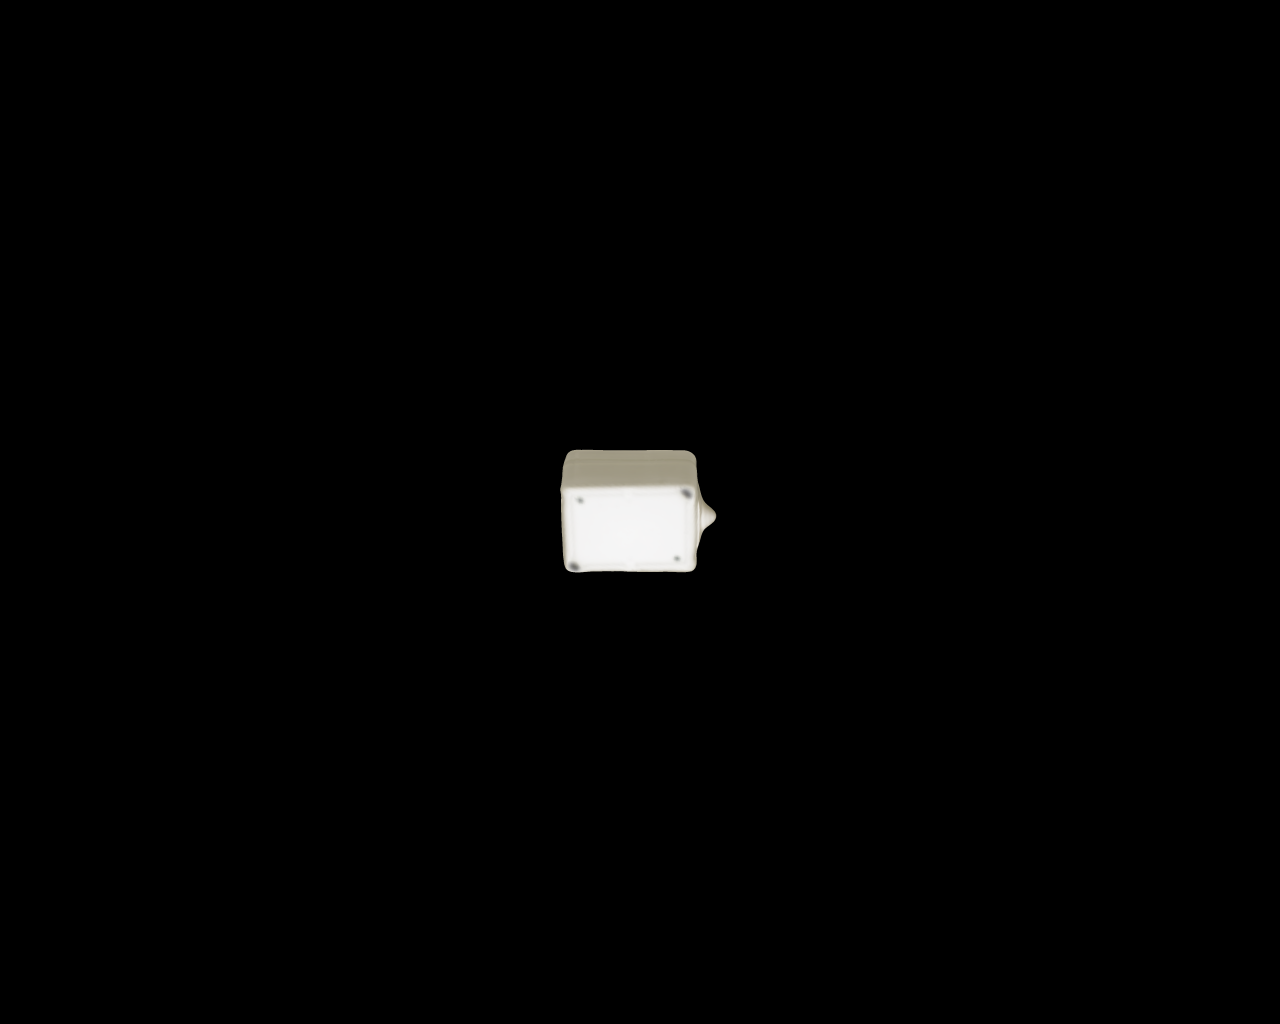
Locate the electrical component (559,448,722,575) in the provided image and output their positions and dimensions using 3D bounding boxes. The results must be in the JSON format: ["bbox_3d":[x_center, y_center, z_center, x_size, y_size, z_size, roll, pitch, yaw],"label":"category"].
[{"bbox_3d":[0.001,-0.003,0.650,0.096,0.061,0.061,0,29,0],"label":"electrical component"}]
